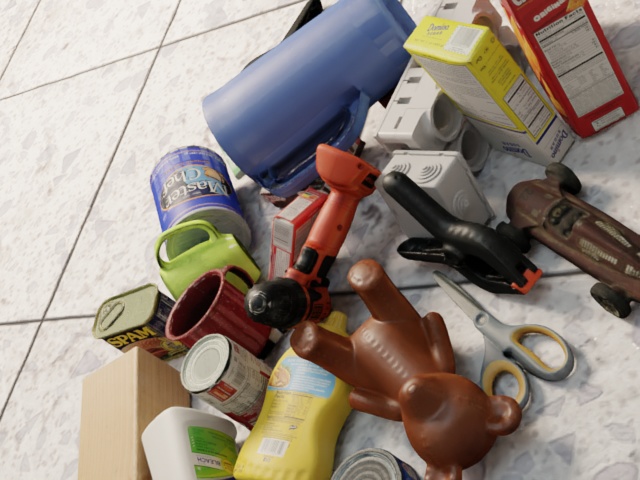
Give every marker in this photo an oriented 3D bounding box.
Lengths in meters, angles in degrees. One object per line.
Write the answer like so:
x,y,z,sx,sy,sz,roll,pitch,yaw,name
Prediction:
-0.034,0.084,1.169,0.121,0.020,0.020,-52,38,-3,marker

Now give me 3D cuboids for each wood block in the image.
-0.198,0.232,1.147,0.091,0.090,0.206,-31,42,22,wood block

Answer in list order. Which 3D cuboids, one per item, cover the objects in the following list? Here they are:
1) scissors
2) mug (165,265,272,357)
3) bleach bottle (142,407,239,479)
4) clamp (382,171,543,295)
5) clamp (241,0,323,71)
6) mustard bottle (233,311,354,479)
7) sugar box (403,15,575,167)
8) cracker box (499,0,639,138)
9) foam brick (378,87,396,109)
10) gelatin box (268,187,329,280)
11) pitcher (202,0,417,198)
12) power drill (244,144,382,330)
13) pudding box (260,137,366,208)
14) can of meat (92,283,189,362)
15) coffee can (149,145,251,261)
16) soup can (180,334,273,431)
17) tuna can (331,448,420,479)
0.147,0.095,0.988,0.202,0.016,0.096,24,77,51,scissors
-0.103,0.082,1.161,0.093,0.081,0.117,-23,37,45,mug
-0.098,0.279,1.021,0.068,0.102,0.251,-46,44,20,bleach bottle
0.131,0.010,1.021,0.172,0.120,0.039,35,72,25,clamp
-0.046,-0.243,1.417,0.210,0.036,0.165,-35,35,3,clamp
-0.012,0.158,1.054,0.096,0.058,0.191,0,60,39,mustard bottle
0.167,-0.143,1.036,0.093,0.176,0.048,28,83,50,sugar box
0.213,-0.222,1.025,0.072,0.213,0.164,-31,42,13,cracker box
0.113,-0.174,1.214,0.078,0.051,0.053,-13,52,37,foam brick
-0.023,-0.002,1.154,0.030,0.089,0.073,23,39,22,gelatin box
0.000,-0.167,1.187,0.243,0.149,0.145,-36,5,20,pitcher
-0.007,0.001,1.066,0.057,0.184,0.188,25,93,14,power drill
-0.009,-0.085,1.268,0.114,0.039,0.090,0,59,44,pudding box
-0.203,0.103,1.263,0.102,0.083,0.057,-20,47,32,can of meat
-0.149,-0.037,1.311,0.103,0.102,0.140,-39,39,13,coffee can
-0.085,0.148,1.098,0.069,0.102,0.068,-25,45,27,soup can
0.047,0.231,0.957,0.086,0.033,0.086,-25,45,27,tuna can
